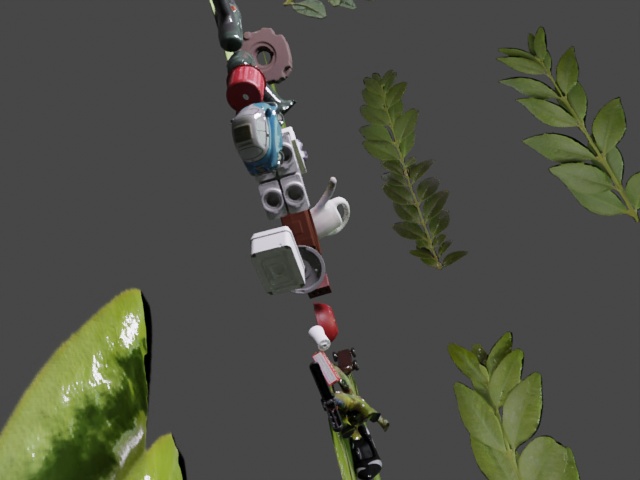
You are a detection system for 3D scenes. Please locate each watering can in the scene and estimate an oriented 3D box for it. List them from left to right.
[{"bbox_3d":[0.006,-0.099,1.962,0.106,0.225,0.341,53,-7,30],"label":"watering can"}]

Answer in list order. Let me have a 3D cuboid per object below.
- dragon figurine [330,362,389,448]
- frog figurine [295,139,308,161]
[{"bbox_3d":[0.074,0.470,1.551,0.402,0.122,0.247,56,-4,-40],"label":"dragon figurine"},{"bbox_3d":[-0.140,-0.341,1.900,0.158,0.121,0.140,21,52,-40],"label":"frog figurine"}]
